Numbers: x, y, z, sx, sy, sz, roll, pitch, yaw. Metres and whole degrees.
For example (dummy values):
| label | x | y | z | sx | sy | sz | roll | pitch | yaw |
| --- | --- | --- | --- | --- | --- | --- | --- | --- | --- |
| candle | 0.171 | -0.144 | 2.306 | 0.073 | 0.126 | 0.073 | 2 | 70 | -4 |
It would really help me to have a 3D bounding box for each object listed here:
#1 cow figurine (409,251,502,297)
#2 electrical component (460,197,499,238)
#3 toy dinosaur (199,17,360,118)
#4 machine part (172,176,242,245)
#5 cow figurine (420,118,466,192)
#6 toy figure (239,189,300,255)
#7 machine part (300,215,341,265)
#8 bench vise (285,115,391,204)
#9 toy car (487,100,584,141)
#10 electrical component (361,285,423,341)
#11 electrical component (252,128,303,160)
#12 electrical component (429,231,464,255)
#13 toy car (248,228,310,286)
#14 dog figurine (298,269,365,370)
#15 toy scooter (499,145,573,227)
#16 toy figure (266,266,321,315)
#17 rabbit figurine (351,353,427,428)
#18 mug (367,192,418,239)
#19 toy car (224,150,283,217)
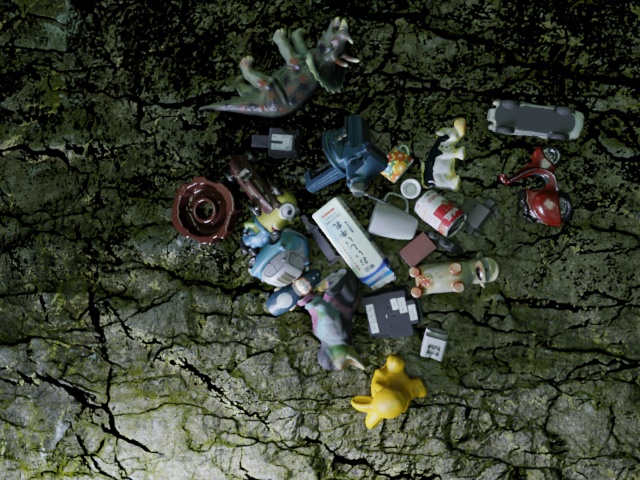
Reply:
| label | x | y | z | sx | sy | sz | roll | pitch | yaw |
| --- | --- | --- | --- | --- | --- | --- | --- | --- | --- |
| cow figurine | 0.313 | 0.080 | 1.222 | 0.195 | 0.127 | 0.085 | -11 | 90 | 27 |
| electrical component | 0.363 | -0.053 | 1.236 | 0.078 | 0.045 | 0.102 | 35 | 97 | 37 |
| toy dinosaur | -0.085 | -0.372 | 1.284 | 0.405 | 0.131 | 0.192 | -37 | 84 | 17 |
| machine part | -0.289 | -0.076 | 1.366 | 0.180 | 0.056 | 0.179 | 1 | 93 | 13 |
| cow figurine | 0.285 | -0.198 | 1.234 | 0.098 | 0.068 | 0.167 | 8 | 93 | 17 |
| toy figure | -0.128 | -0.046 | 1.321 | 0.180 | 0.082 | 0.089 | -44 | 81 | 14 |
| machine part | -0.003 | -0.004 | 1.303 | 0.039 | 0.084 | 0.139 | -37 | 94 | -9 |
| bench vise | 0.045 | -0.169 | 1.246 | 0.241 | 0.128 | 0.223 | -27 | 62 | 35 |
| toy car | 0.476 | -0.265 | 1.194 | 0.202 | 0.056 | 0.073 | 11 | 101 | 13 |
| electrical component | 0.175 | 0.171 | 1.272 | 0.134 | 0.058 | 0.114 | -10 | 98 | 12 |
| electrical component | -0.105 | -0.237 | 1.323 | 0.119 | 0.048 | 0.074 | 2 | 93 | 13 |
| electrical component | 0.293 | 0.008 | 1.241 | 0.063 | 0.094 | 0.021 | 41 | 105 | 46 |
| toy car | -0.093 | 0.055 | 1.290 | 0.161 | 0.109 | 0.103 | -43 | 43 | 14 |
| dog figurine | 0.053 | 0.201 | 1.279 | 0.191 | 0.108 | 0.219 | -36 | 103 | -19 |
| toy scooter | 0.475 | -0.112 | 1.191 | 0.135 | 0.075 | 0.183 | -11 | 87 | 12 |
| toy figure | -0.061 | 0.128 | 1.328 | 0.154 | 0.058 | 0.064 | -37 | 123 | 10 |
| rabbit figurine | 0.153 | 0.354 | 1.232 | 0.162 | 0.173 | 0.122 | -33 | 90 | 7 |
| mug | 0.177 | -0.051 | 1.261 | 0.107 | 0.081 | 0.109 | 19 | 91 | -1 |
| toy car | -0.165 | -0.139 | 1.303 | 0.089 | 0.053 | 0.202 | -40 | 55 | 4 |
